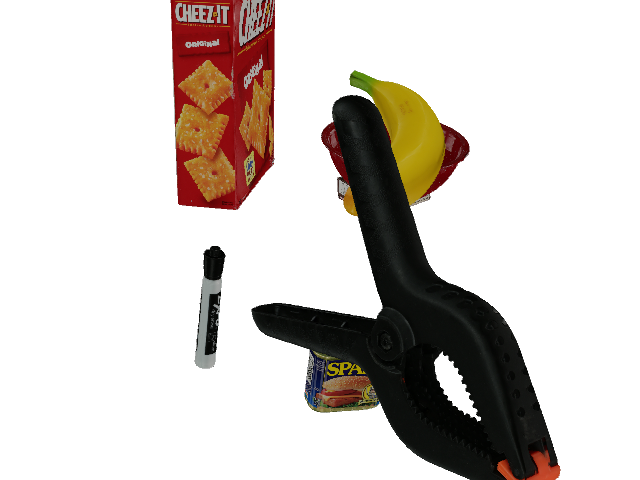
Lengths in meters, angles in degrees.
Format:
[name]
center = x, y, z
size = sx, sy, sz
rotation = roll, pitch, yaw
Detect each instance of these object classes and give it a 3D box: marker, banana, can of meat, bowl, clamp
[marker]
center = -0.099, 0.060, 0.951
size = 0.020, 0.121, 0.020
rotation = 6, 27, -4
[banana]
center = 0.052, -0.063, 0.732
size = 0.069, 0.037, 0.197
rotation = 3, 30, 1
[can of meat]
center = 0.032, 0.169, 1.361
size = 0.102, 0.084, 0.057
rotation = -1, 24, -17
[bowl]
center = 0.079, -0.086, 1.169
size = 0.162, 0.055, 0.162
rotation = 3, 27, -2
[clamp]
center = 0.045, 0.037, 0.541
size = 0.036, 0.165, 0.210
rotation = -13, 42, -38

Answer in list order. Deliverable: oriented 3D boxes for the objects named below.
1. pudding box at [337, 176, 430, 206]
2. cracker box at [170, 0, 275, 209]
[pudding box]
center = 0.095, -0.077, 1.592
size = 0.113, 0.039, 0.090
rotation = -22, 35, -29
[cracker box]
center = -0.092, -0.158, 1.082
size = 0.072, 0.214, 0.164
rotation = 6, 22, 10
